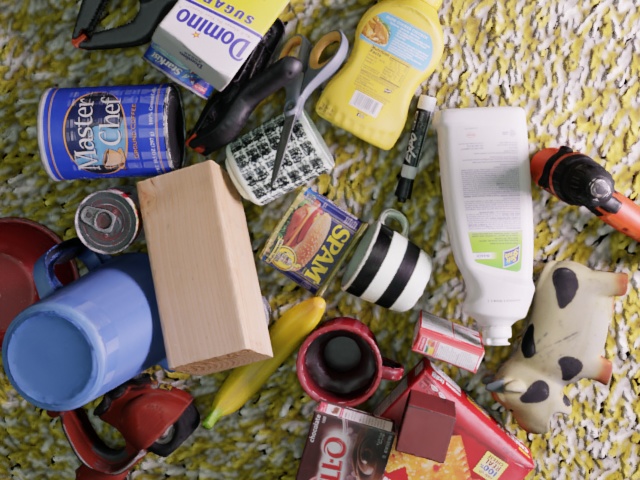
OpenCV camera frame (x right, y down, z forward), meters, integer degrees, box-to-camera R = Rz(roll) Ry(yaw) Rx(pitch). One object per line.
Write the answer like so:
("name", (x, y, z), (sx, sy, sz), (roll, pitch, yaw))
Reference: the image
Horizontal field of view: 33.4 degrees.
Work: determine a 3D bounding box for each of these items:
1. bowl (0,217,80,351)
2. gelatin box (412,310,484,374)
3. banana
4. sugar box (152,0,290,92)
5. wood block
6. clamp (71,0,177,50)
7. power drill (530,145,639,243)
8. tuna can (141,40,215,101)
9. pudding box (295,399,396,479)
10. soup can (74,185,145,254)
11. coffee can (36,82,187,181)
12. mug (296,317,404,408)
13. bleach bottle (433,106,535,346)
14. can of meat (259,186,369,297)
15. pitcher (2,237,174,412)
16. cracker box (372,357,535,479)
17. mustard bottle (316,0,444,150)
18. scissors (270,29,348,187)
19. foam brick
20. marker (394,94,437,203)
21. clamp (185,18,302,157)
("bowl", (-0.360, 0.056, 1.220), (0.162, 0.055, 0.162), (1, 96, 5))
("gelatin box", (0.139, 0.111, 1.168), (0.073, 0.089, 0.030), (20, 100, 2))
("banana", (-0.058, 0.133, 1.196), (0.037, 0.069, 0.198), (38, 101, -14))
("sugar box", (-0.089, -0.253, 1.123), (0.093, 0.048, 0.176), (36, 67, -10))
("wood block", (-0.123, 0.033, 1.145), (0.091, 0.090, 0.206), (-16, 74, 12))
("clamp", (-0.194, -0.289, 1.176), (0.210, 0.036, 0.164), (-31, 92, 4))
("power drill", (0.313, -0.030, 1.100), (0.187, 0.184, 0.057), (34, 98, -9))
("tuna can", (-0.149, -0.188, 1.159), (0.086, 0.086, 0.034), (33, 96, 0))
("pudding box", (0.025, 0.236, 1.141), (0.090, 0.039, 0.113), (15, 104, 3))
("soup can", (-0.222, -0.024, 1.175), (0.068, 0.102, 0.068), (1, 97, 4))
("coffee can", (-0.225, -0.118, 1.165), (0.140, 0.102, 0.103), (-2, 96, 5))
("mug", (0.036, 0.133, 1.182), (0.117, 0.081, 0.093), (9, 98, 4))
("bleach bottle", (0.176, -0.013, 1.141), (0.102, 0.068, 0.251), (-2, 86, 4))
("can of meat", (-0.008, 0.001, 1.184), (0.084, 0.057, 0.102), (33, 98, 2))
("pitcher", (-0.238, 0.087, 1.119), (0.149, 0.242, 0.145), (9, 99, 10))
("cracker box", (0.107, 0.266, 1.197), (0.164, 0.072, 0.214), (42, 99, 0))
("mustard bottle", (0.078, -0.201, 1.152), (0.096, 0.058, 0.192), (28, 98, 0))
("scissors", (-0.012, -0.149, 1.116), (0.096, 0.201, 0.016), (-22, 138, 24))
("foam brick", (0.111, 0.194, 1.112), (0.053, 0.078, 0.051), (15, 95, 6))
("marker", (0.105, -0.100, 1.182), (0.020, 0.020, 0.121), (14, 98, 3))
("clamp", (-0.081, -0.155, 1.149), (0.039, 0.120, 0.171), (31, 103, -23))
